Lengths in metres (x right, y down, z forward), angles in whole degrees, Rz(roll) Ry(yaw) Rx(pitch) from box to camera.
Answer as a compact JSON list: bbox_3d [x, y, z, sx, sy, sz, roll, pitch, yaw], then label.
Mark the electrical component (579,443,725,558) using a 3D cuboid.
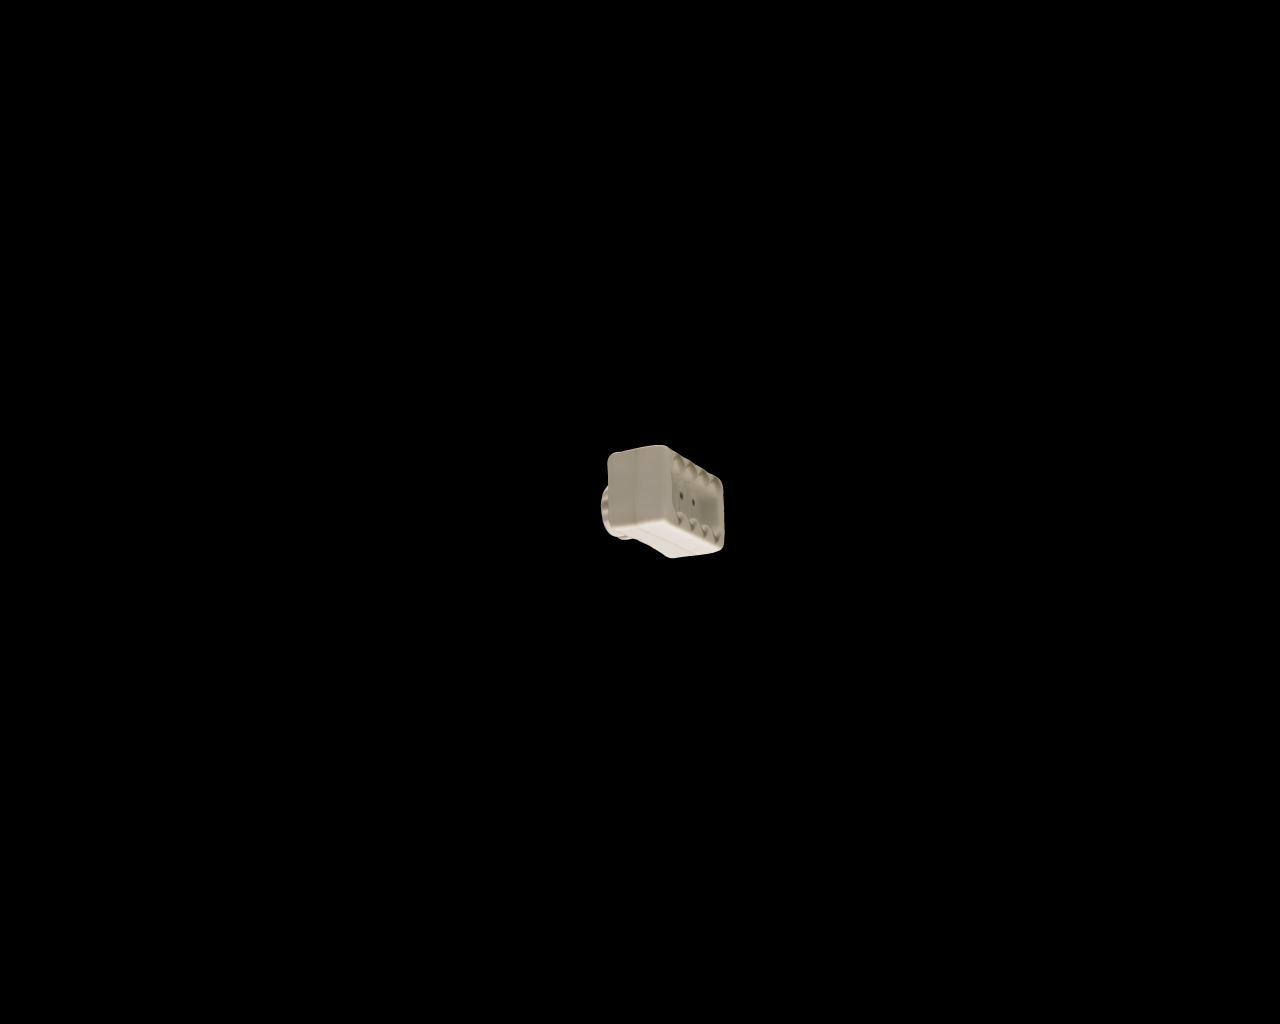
[{"bbox_3d":[0.001,-0.003,0.650,0.076,0.047,0.083,-8,-18,27],"label":"electrical component"}]
